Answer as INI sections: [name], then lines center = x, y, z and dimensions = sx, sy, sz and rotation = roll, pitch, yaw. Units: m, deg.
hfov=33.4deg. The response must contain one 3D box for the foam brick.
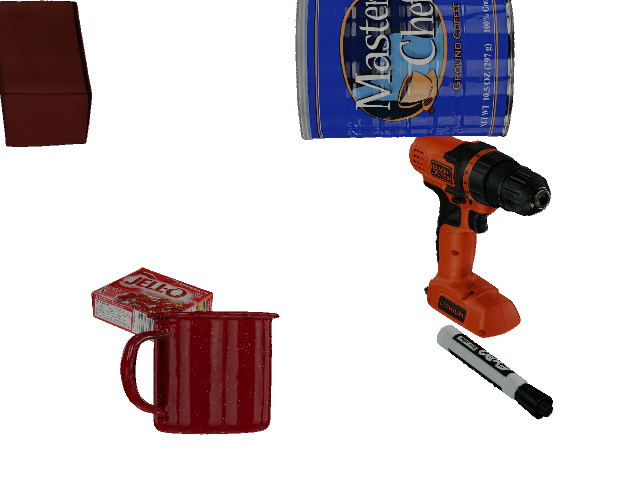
[foam brick]
center = -0.175, -0.104, 0.667
dimensions = 0.051, 0.078, 0.053
rotation = -5, -32, -19

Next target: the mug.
[mug]
center = -0.084, 0.091, 0.738
dimensions = 0.117, 0.081, 0.093
rotation = 5, -8, -41

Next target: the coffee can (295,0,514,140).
[coffee can]
center = 0.056, -0.121, 0.732
dimensions = 0.140, 0.103, 0.103
rotation = -1, 0, 3

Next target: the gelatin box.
[gelatin box]
center = -0.157, 0.059, 0.999
dimensions = 0.089, 0.030, 0.073
rotation = 18, 27, 27

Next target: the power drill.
[power drill]
center = 0.156, -0.004, 1.042
dimensions = 0.057, 0.188, 0.185
rotation = -16, 26, -25

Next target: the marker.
[marker]
center = 0.131, 0.098, 0.803
dimensions = 0.020, 0.020, 0.121
rotation = 0, 23, -34
